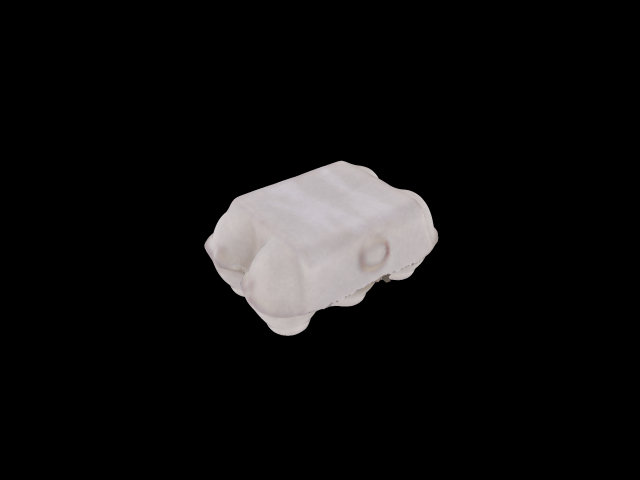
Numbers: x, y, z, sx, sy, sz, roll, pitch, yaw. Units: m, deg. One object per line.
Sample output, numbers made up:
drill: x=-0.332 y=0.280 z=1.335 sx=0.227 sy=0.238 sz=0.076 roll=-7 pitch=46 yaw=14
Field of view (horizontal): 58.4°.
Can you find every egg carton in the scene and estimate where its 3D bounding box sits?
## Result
egg carton: x=0.004 y=0.001 z=0.400 sx=0.151 sy=0.069 sz=0.107 roll=-24 pitch=41 yaw=-31
